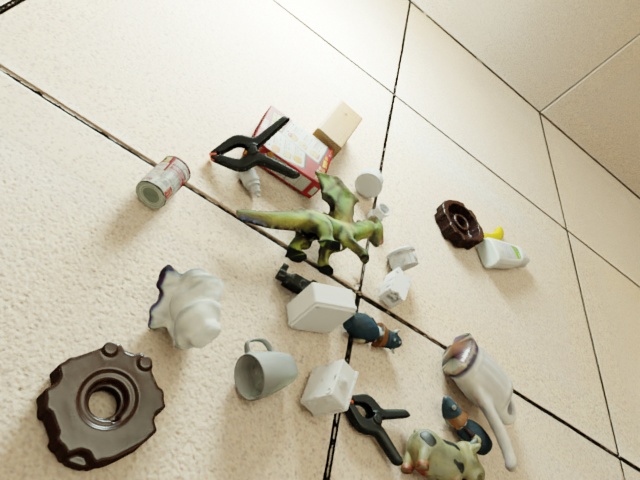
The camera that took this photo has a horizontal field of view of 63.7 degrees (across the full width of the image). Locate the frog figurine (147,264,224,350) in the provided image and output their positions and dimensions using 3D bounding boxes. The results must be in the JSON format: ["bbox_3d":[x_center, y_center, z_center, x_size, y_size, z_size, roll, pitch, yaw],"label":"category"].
[{"bbox_3d":[-0.208,0.123,0.880,0.160,0.139,0.120,17,-19,36],"label":"frog figurine"}]

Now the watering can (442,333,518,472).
[{"bbox_3d":[0.393,0.360,1.233,0.103,0.224,0.353,-43,3,23],"label":"watering can"}]

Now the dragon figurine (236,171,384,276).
[{"bbox_3d":[0.004,-0.062,1.237,0.407,0.249,0.120,28,-43,-24],"label":"dragon figurine"}]
